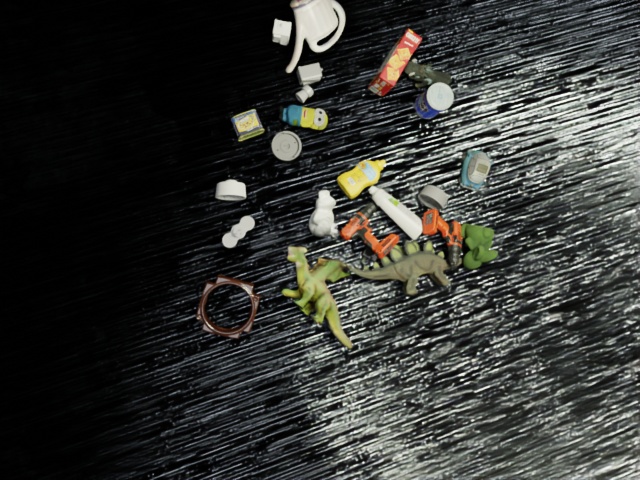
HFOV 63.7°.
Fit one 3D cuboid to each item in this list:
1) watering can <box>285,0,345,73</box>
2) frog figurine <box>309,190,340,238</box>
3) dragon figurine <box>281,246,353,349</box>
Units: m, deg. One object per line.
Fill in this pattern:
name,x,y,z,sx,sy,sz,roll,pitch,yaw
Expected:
watering can,-0.038,-0.780,1.871,0.104,0.220,0.352,16,54,48
frog figurine,0.006,-0.094,1.861,0.122,0.157,0.140,-12,21,19
dragon figurine,0.021,0.179,1.876,0.409,0.245,0.121,41,-15,-6
